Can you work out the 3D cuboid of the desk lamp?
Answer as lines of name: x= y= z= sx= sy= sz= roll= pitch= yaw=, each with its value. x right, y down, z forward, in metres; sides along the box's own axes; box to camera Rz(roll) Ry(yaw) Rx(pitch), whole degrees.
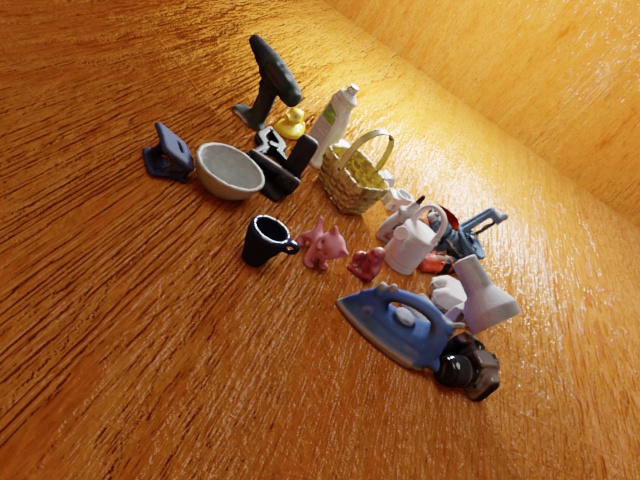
desk lamp: x=0.326 y=0.150 z=1.318 sx=0.118 sy=0.213 sz=0.203 roll=-9 pitch=53 yaw=-50

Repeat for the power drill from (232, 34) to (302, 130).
power drill: x=-0.160 y=-0.427 z=1.608 sx=0.229 sy=0.208 sz=0.076 roll=46 pitch=33 yaw=15

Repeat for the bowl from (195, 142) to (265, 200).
bowl: x=-0.215 y=-0.143 z=1.308 sx=0.168 sy=0.074 sz=0.167 roll=25 pitch=33 yaw=-18

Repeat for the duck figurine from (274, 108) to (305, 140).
duck figurine: x=-0.078 y=-0.353 z=1.708 sx=0.105 sy=0.086 sz=0.077 roll=-8 pitch=52 yaw=-49

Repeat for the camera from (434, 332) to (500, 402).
camera: x=0.315 y=0.270 z=1.258 sx=0.137 sy=0.100 sz=0.143 roll=11 pitch=40 yaw=-35

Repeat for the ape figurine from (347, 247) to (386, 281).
ape figurine: x=0.121 y=0.051 z=1.365 sx=0.076 sy=0.092 sz=0.077 roll=11 pitch=39 yaw=-35

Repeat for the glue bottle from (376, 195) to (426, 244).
glue bottle: x=0.226 y=-0.057 z=1.533 sx=0.078 sy=0.173 sz=0.037 roll=22 pitch=34 yaw=-22

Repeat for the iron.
iron: x=0.174 y=0.163 z=1.222 sx=0.258 sy=0.141 sz=0.119 roll=34 pitch=31 yaw=-4

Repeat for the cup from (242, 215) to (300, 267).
cup: x=-0.109 y=0.016 z=1.184 sx=0.118 sy=0.095 sz=0.091 roll=28 pitch=32 yaw=-14

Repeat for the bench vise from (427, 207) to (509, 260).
bench vise: x=0.412 y=-0.023 z=1.624 sx=0.208 sy=0.219 sz=0.121 roll=24 pitch=33 yaw=-19

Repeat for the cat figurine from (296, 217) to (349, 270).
cat figurine: x=0.012 y=0.005 z=1.295 sx=0.067 sy=0.117 sz=0.127 roll=11 pitch=40 yaw=-35

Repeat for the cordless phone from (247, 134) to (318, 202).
cordless phone: x=-0.094 y=-0.202 z=1.398 sx=0.148 sy=0.185 sz=0.094 roll=32 pitch=32 yaw=-7

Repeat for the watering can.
watering can: x=0.249 y=-0.007 z=1.468 sx=0.101 sy=0.194 sz=0.173 roll=42 pitch=32 yaw=9

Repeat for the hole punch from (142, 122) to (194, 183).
hole punch: x=-0.323 y=-0.194 z=1.253 sx=0.101 sy=0.091 sz=0.108 roll=8 pitch=41 yaw=-38

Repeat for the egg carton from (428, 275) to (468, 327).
egg carton: x=0.349 y=0.157 z=1.470 sx=0.150 sy=0.069 sz=0.107 roll=27 pitch=33 yaw=-15
